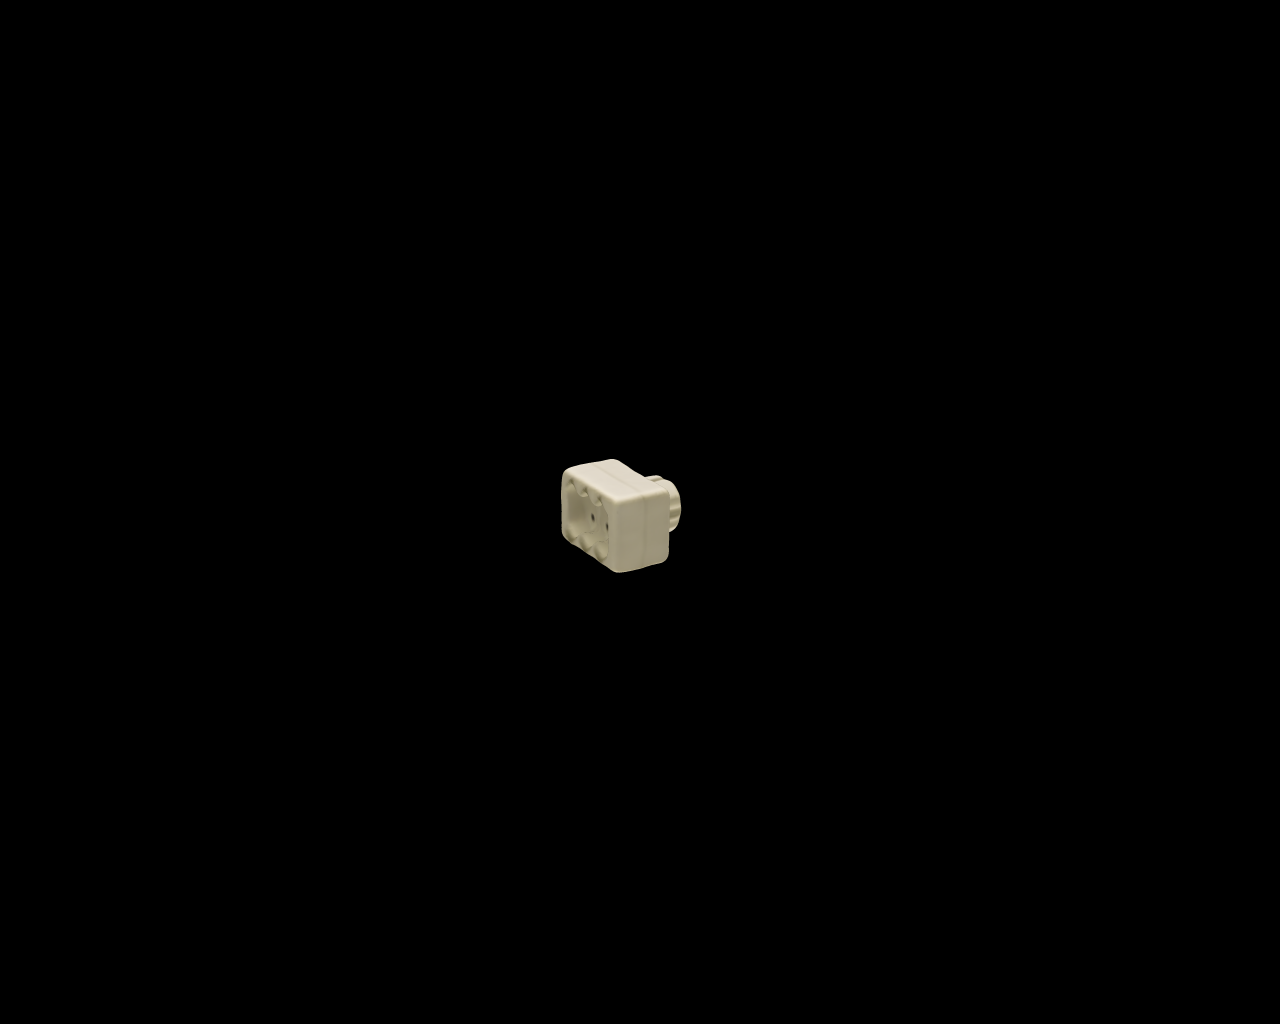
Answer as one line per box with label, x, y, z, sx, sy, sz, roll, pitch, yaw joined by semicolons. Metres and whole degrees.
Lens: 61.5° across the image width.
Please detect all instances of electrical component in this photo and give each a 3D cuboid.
electrical component;0.001;-0.003;0.650;0.077;0.047;0.066;-13;26;-29
